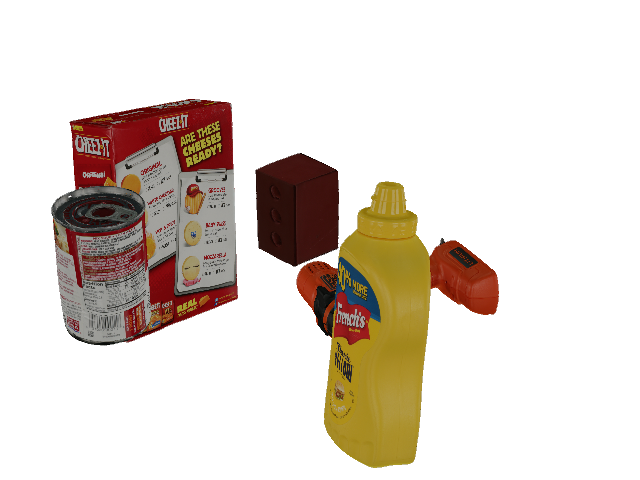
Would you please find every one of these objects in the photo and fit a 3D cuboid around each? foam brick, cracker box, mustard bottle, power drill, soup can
[{"bbox_3d":[-0.020,-0.027,0.923,0.051,0.078,0.053,-20,32,-35],"label":"foam brick"},{"bbox_3d":[-0.163,-0.025,1.072,0.072,0.214,0.163,10,20,37],"label":"cracker box"},{"bbox_3d":[0.041,0.054,0.746,0.058,0.192,0.096,-1,17,-19],"label":"mustard bottle"},{"bbox_3d":[0.086,0.060,1.105,0.187,0.057,0.185,-10,27,-19],"label":"power drill"},{"bbox_3d":[-0.163,0.019,0.803,0.068,0.102,0.068,1,29,-1],"label":"soup can"}]
